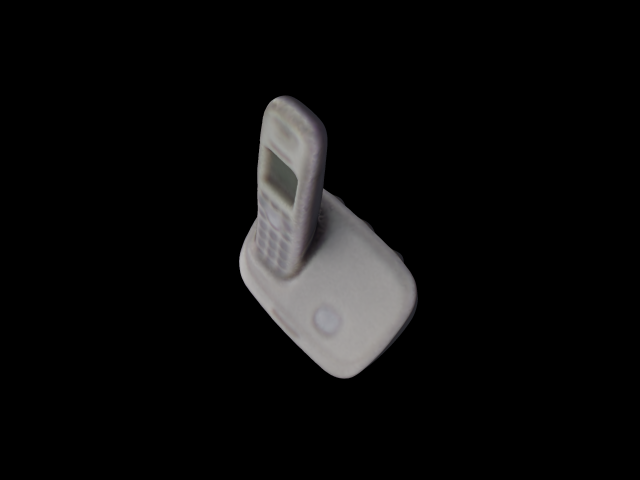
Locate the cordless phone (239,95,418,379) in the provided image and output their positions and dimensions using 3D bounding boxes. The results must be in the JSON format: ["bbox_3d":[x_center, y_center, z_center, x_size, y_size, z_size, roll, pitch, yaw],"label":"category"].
[{"bbox_3d":[0.004,0.001,0.400,0.094,0.185,0.147,-39,65,-22],"label":"cordless phone"}]
